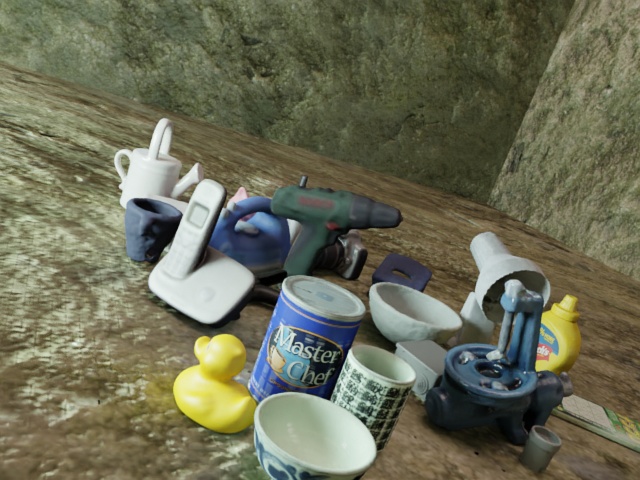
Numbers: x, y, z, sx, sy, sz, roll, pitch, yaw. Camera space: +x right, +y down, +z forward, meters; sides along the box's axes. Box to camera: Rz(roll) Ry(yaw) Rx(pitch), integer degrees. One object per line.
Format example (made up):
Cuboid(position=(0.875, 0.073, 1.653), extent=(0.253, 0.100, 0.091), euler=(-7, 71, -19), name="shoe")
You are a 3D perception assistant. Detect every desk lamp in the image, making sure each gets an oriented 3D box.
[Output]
Cuboid(position=(0.297, 0.103, 1.039), extent=(0.118, 0.213, 0.203), euler=(15, 15, -17), name="desk lamp")

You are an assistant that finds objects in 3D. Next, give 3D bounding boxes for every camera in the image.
Cuboid(position=(0.014, 0.012, 1.215), extent=(0.142, 0.101, 0.137), euler=(31, 18, 37), name="camera")

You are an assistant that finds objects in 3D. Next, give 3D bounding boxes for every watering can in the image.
Cuboid(position=(-0.326, -0.150, 1.167), extent=(0.173, 0.194, 0.100), euler=(14, 16, -23), name="watering can")

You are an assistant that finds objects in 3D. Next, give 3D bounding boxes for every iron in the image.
Cuboid(position=(-0.140, -0.018, 1.042), extent=(0.118, 0.141, 0.259), euler=(27, 16, 24), name="iron")

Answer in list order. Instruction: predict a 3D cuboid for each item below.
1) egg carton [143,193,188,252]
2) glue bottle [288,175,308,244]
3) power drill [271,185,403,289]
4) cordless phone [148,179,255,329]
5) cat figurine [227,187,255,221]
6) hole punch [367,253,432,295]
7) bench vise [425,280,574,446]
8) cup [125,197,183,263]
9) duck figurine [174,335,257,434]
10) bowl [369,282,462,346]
Cuboid(position=(-0.284, -0.031, 1.042), extent=(0.107, 0.069, 0.150), euler=(14, 16, -21), name="egg carton")
Cuboid(position=(-0.058, -0.058, 1.227), extent=(0.037, 0.173, 0.077), euler=(3, 22, -48), name="glue bottle")
Cuboid(position=(0.009, 0.004, 1.027), extent=(0.229, 0.208, 0.076), euler=(21, 15, 6), name="power drill")
Cuboid(position=(-0.152, 0.018, 0.811), extent=(0.147, 0.185, 0.094), euler=(26, 16, 22), name="cordless phone")
Cuboid(position=(-0.184, -0.060, 1.182), extent=(0.127, 0.118, 0.067), euler=(21, 15, 4), name="cat figurine")
Cuboid(position=(0.164, 0.086, 1.163), extent=(0.108, 0.091, 0.101), euler=(25, 15, 17), name="hole punch")
Cuboid(position=(0.258, 0.159, 0.773), extent=(0.208, 0.220, 0.121), euler=(8, 19, -39), name="bench vise")
Cuboid(position=(-0.275, -0.007, 0.916), extent=(0.092, 0.095, 0.117), euler=(17, 15, -10), name="cup")
Cuboid(position=(-0.104, 0.146, 0.612), extent=(0.104, 0.086, 0.078), euler=(30, 18, 33), name="duck figurine")
Cuboid(position=(0.154, 0.141, 0.986), extent=(0.167, 0.075, 0.167), euler=(19, 15, -5), name="bowl")
